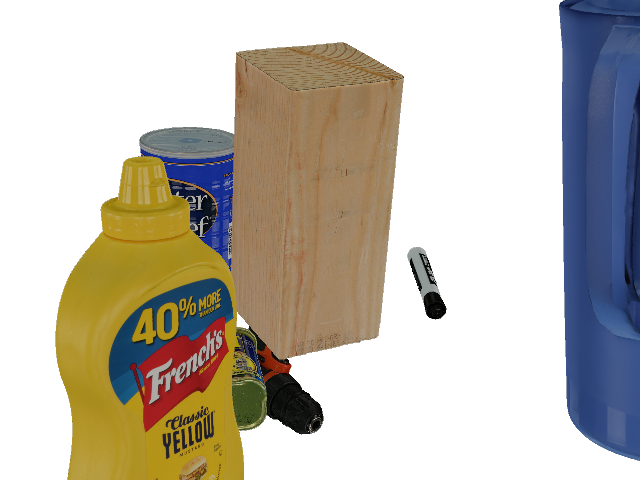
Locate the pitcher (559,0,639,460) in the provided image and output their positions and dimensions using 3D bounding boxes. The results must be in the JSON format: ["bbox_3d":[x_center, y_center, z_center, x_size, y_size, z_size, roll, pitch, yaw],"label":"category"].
[{"bbox_3d":[0.183,-0.007,0.555,0.149,0.243,0.145,-5,18,-8],"label":"pitcher"}]

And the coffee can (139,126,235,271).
[{"bbox_3d":[-0.135,-0.038,1.108,0.103,0.140,0.103,2,20,-1],"label":"coffee can"}]

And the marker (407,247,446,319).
[{"bbox_3d":[0.099,0.040,1.003,0.020,0.020,0.121,0,25,-4],"label":"marker"}]

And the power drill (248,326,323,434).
[{"bbox_3d":[-0.038,0.103,1.198,0.057,0.188,0.185,13,12,-47],"label":"power drill"}]

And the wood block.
[{"bbox_3d":[-0.007,-0.030,0.780,0.090,0.206,0.091,-10,30,-26],"label":"wood block"}]

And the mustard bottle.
[{"bbox_3d":[-0.081,0.055,0.512,0.058,0.192,0.096,13,21,39],"label":"mustard bottle"}]

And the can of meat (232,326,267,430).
[{"bbox_3d":[-0.100,0.124,0.930,0.102,0.057,0.084,-4,27,-10],"label":"can of meat"}]
